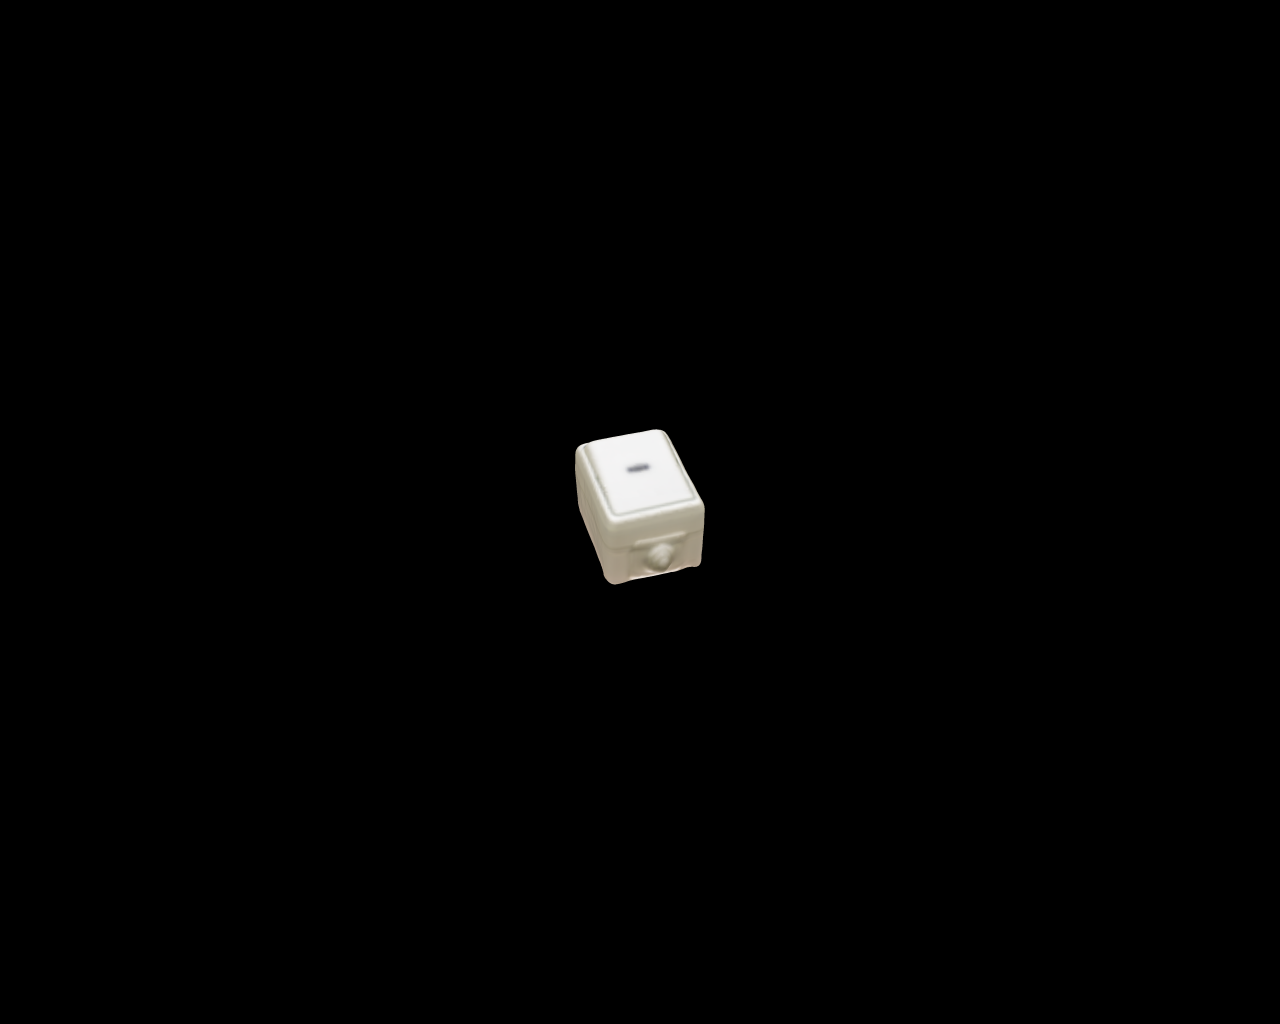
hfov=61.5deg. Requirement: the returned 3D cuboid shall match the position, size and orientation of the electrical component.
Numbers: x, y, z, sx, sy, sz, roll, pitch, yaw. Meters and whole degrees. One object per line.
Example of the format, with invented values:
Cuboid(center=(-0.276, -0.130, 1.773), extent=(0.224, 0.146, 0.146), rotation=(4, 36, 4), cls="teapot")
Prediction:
Cuboid(center=(0.001, -0.003, 0.650), extent=(0.062, 0.061, 0.096), rotation=(-11, 43, -12), cls="electrical component")
